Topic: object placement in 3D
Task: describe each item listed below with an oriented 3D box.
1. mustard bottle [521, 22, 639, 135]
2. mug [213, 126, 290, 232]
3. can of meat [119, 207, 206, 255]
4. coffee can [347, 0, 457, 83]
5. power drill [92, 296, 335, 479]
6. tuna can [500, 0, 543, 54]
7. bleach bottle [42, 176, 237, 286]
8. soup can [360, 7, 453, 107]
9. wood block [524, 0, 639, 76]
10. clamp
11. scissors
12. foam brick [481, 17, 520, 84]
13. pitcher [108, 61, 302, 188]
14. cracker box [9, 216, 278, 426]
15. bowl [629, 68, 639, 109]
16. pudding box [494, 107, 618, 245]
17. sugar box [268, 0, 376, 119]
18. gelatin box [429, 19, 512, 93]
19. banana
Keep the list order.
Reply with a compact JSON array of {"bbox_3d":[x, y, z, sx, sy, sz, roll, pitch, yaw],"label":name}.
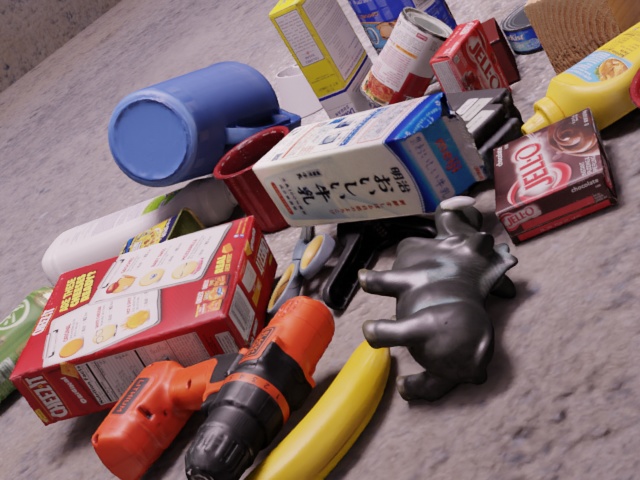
[{"bbox_3d":[0.261,-0.143,0.935,0.191,0.058,0.096,-32,22,0],"label":"mustard bottle"},{"bbox_3d":[-0.052,-0.068,1.150,0.093,0.081,0.117,-24,25,19],"label":"mug"},{"bbox_3d":[-0.173,0.021,1.157,0.084,0.057,0.102,-25,23,21],"label":"can of meat"},{"bbox_3d":[0.103,-0.263,1.267,0.103,0.140,0.103,-26,24,13],"label":"coffee can"},{"bbox_3d":[-0.088,0.129,0.799,0.188,0.057,0.184,-23,20,40],"label":"power drill"},{"bbox_3d":[0.246,-0.243,1.184,0.086,0.033,0.086,-27,24,13],"label":"tuna can"},{"bbox_3d":[-0.197,-0.013,1.246,0.251,0.068,0.102,-22,23,18],"label":"bleach bottle"},{"bbox_3d":[0.096,-0.196,1.177,0.102,0.068,0.068,-61,11,27],"label":"soup can"},{"bbox_3d":[0.305,-0.261,1.079,0.091,0.090,0.205,-5,35,49],"label":"wood block"},{"bbox_3d":[0.060,-0.012,0.953,0.120,0.039,0.171,-23,29,19],"label":"clamp"},{"bbox_3d":[-0.007,0.001,1.007,0.096,0.016,0.201,-46,13,33],"label":"scissors"},{"bbox_3d":[0.179,-0.197,1.155,0.053,0.051,0.078,-26,24,18],"label":"foam brick"},{"bbox_3d":[-0.135,-0.133,1.241,0.149,0.145,0.242,-37,0,22],"label":"pitcher"},{"bbox_3d":[-0.154,0.073,0.978,0.214,0.072,0.164,-17,29,16],"label":"cracker box"},{"bbox_3d":[0.325,-0.123,0.820,0.162,0.055,0.162,-27,24,12],"label":"bowl"},{"bbox_3d":[0.190,-0.053,0.872,0.090,0.039,0.113,-23,25,21],"label":"pudding box"},{"bbox_3d":[0.015,-0.207,1.222,0.048,0.176,0.093,-14,28,31],"label":"sugar box"},{"bbox_3d":[0.153,-0.165,1.075,0.030,0.089,0.073,-5,35,42],"label":"gelatin box"},{"bbox_3d":[-0.005,0.135,0.746,0.197,0.037,0.070,-43,26,-24],"label":"banana"}]
